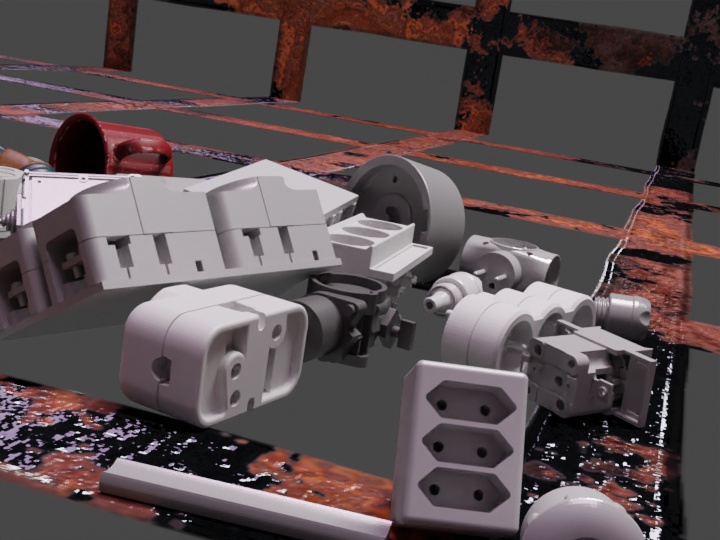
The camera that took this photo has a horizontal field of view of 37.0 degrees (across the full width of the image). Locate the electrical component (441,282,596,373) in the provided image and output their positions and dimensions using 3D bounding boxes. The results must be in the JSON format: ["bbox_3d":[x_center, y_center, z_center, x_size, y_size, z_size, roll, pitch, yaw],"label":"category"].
[{"bbox_3d":[0.092,0.037,0.709,0.074,0.052,0.138,18,15,35],"label":"electrical component"}]

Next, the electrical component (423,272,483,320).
[{"bbox_3d":[0.067,0.022,0.804,0.035,0.035,0.061,16,17,31],"label":"electrical component"}]

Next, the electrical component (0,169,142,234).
[{"bbox_3d":[-0.198,-0.025,0.738,0.096,0.061,0.061,1,49,-17],"label":"electrical component"}]

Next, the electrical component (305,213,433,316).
[{"bbox_3d":[0.000,0.000,0.787,0.079,0.063,0.121,12,13,14],"label":"electrical component"}]

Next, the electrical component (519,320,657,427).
[{"bbox_3d":[0.136,0.062,0.652,0.064,0.042,0.081,-1,15,-33],"label":"electrical component"}]

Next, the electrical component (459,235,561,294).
[{"bbox_3d":[0.121,0.001,0.911,0.077,0.044,0.079,15,14,26],"label":"electrical component"}]

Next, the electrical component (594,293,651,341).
[{"bbox_3d":[0.193,0.035,0.834,0.061,0.035,0.035,9,12,10],"label":"electrical component"}]

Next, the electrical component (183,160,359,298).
[{"bbox_3d":[-0.073,-0.032,0.842,0.089,0.061,0.150,22,20,13],"label":"electrical component"}]

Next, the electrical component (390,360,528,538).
[{"bbox_3d":[0.039,0.080,0.467,0.047,0.065,0.076,8,-16,-5],"label":"electrical component"}]

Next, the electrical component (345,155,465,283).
[{"bbox_3d":[0.039,-0.039,0.899,0.060,0.108,0.108,5,11,-44],"label":"electrical component"}]

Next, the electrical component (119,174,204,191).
[{"bbox_3d":[-0.159,-0.049,0.928,0.100,0.048,0.100,1,15,-31],"label":"electrical component"}]

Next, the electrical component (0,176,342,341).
[{"bbox_3d":[-0.116,-0.010,0.649,0.105,0.060,0.186,-22,-10,38],"label":"electrical component"}]

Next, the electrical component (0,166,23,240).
[{"bbox_3d":[-0.302,-0.054,0.847,0.080,0.051,0.080,8,12,-2],"label":"electrical component"}]

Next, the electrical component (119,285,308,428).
[{"bbox_3d":[-0.079,0.041,0.566,0.059,0.053,0.095,15,14,27],"label":"electrical component"}]

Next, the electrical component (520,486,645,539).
[{"bbox_3d":[0.084,0.105,0.420,0.048,0.048,0.062,9,5,3],"label":"electrical component"}]
